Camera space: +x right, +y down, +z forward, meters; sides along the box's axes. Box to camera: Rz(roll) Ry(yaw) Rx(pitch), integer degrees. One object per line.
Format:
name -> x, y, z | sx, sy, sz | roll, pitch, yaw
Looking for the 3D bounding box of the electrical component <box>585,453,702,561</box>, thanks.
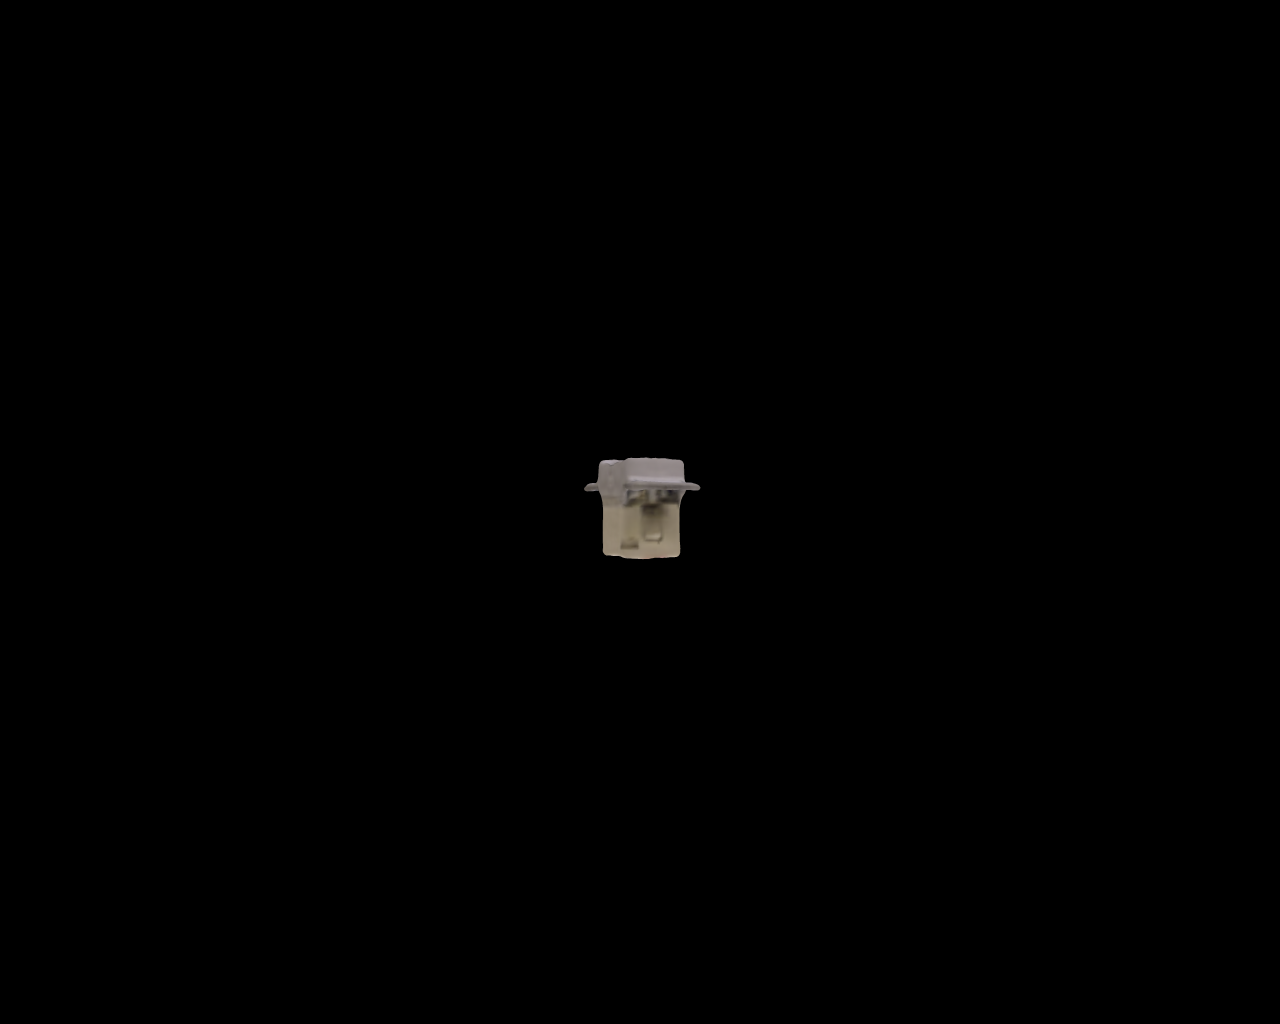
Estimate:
electrical component -> 0.001, -0.003, 0.650 | 0.042, 0.063, 0.081 | 0, 0, -24
